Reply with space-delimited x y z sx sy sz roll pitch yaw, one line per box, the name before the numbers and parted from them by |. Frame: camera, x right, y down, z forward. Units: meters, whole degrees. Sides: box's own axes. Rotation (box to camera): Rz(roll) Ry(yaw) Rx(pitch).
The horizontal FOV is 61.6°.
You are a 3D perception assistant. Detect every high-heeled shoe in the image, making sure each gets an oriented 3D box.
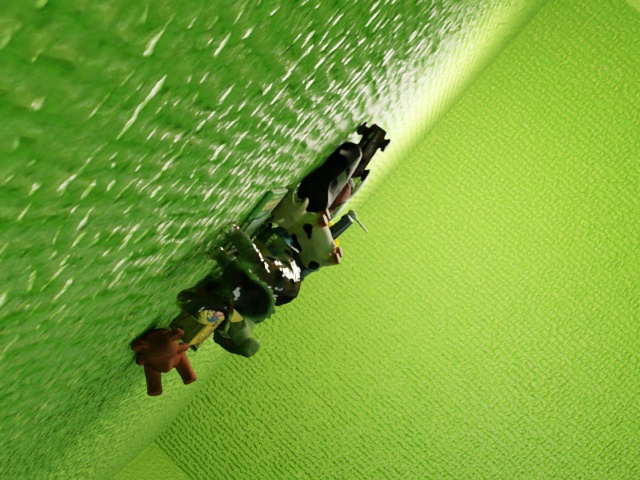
high-heeled shoe | 0.019 -0.128 1.301 0.248 0.086 0.145 -58 166 10

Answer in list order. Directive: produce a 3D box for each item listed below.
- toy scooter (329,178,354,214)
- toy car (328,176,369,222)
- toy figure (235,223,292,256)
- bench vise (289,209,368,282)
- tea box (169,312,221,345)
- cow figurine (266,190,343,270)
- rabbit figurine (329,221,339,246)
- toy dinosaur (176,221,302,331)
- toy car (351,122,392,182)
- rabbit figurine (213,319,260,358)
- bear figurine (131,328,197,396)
toy scooter | 0.021 -0.115 1.564 0.135 0.075 0.184 -41 176 -28
toy car | 0.069 -0.147 1.692 0.201 0.073 0.056 -48 178 4
toy figure | -0.136 0.024 1.272 0.180 0.082 0.089 -40 155 -7
bench vise | 0.004 0.004 1.434 0.240 0.129 0.224 -39 -175 -1
tea box | -0.299 0.201 1.331 0.098 0.068 0.169 -47 174 -5
cow figurine | -0.037 -0.023 1.213 0.127 0.194 0.085 -18 -162 12
rabbit figurine | -0.029 0.001 1.829 0.173 0.122 0.162 -28 169 -8
toy dinosaur | -0.106 0.076 1.069 0.131 0.192 0.404 -42 159 21
toy car | 0.112 -0.222 1.380 0.053 0.089 0.202 -49 178 -31
rabbit figurine | -0.204 0.233 1.485 0.159 0.121 0.170 -19 -161 49
bear figurine | -0.335 0.260 1.162 0.120 0.132 0.196 -17 170 -20
